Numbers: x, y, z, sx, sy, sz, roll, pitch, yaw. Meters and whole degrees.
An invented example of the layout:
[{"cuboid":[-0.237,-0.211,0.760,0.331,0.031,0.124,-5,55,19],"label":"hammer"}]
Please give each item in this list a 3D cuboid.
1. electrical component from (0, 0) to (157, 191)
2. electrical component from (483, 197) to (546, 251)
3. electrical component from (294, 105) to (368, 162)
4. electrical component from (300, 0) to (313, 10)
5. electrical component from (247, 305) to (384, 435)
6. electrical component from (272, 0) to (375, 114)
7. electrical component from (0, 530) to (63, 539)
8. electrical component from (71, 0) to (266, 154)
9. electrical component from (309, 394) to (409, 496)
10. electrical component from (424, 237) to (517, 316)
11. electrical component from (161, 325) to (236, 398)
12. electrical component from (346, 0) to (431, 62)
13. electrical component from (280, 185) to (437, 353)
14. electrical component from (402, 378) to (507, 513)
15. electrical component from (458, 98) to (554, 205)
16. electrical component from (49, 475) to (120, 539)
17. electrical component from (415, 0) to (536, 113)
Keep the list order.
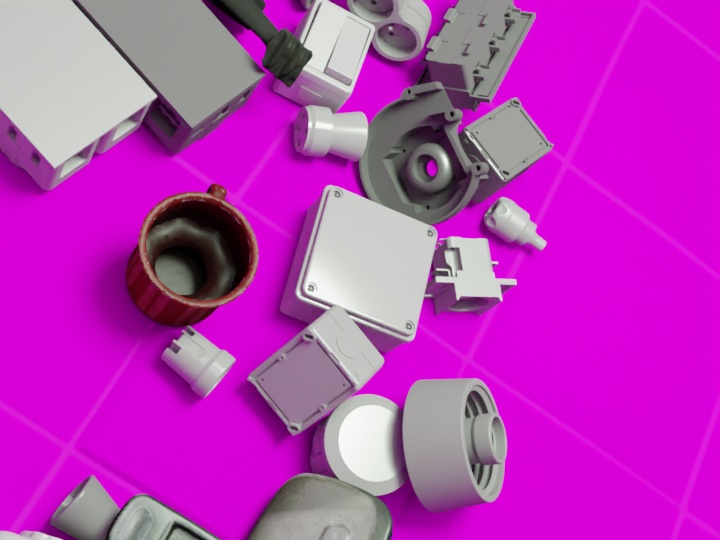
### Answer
[{"cuboid":[-0.268,-0.166,0.851,0.186,0.060,0.105,48,60,-2],"label":"electrical component"},{"cuboid":[0.148,-0.039,1.006,0.061,0.035,0.035,35,61,-11],"label":"electrical component"},{"cuboid":[-0.026,-0.121,0.952,0.055,0.045,0.045,5,70,-22],"label":"electrical component"},{"cuboid":[-0.054,-0.281,1.001,0.044,0.044,0.065,-36,84,-30],"label":"electrical component"},{"cuboid":[-0.037,0.081,0.854,0.061,0.096,0.061,51,32,0],"label":"electrical component"},{"cuboid":[-0.029,-0.197,0.969,0.062,0.061,0.096,25,63,-14],"label":"electrical component"},{"cuboid":[-0.217,0.217,0.738,0.095,0.054,0.059,24,63,-15],"label":"electrical component"},{"cuboid":[-0.167,-0.184,0.902,0.150,0.062,0.089,48,60,-2],"label":"electrical component"},{"cuboid":[0.001,0.143,0.864,0.080,0.051,0.080,8,68,-21],"label":"electrical component"},{"cuboid":[0.093,0.005,0.962,0.081,0.042,0.063,2,67,-24],"label":"electrical component"},{"cuboid":[-0.127,0.071,0.841,0.046,0.040,0.040,40,60,1],"label":"electrical component"},{"cuboid":[0.020,-0.268,0.998,0.138,0.052,0.073,51,40,-35],"label":"electrical component"},{"cuboid":[0.000,0.000,0.913,0.109,0.056,0.108,22,64,-16],"label":"electrical component"},{"cuboid":[0.083,0.138,0.865,0.108,0.060,0.108,37,48,-56],"label":"electrical component"},{"cuboid":[0.129,-0.113,1.013,0.096,0.061,0.061,-35,86,-37],"label":"electrical component"},{"cuboid":[-0.184,0.185,0.773,0.065,0.044,0.044,44,60,-10],"label":"electrical component"},{"cuboid":[0.109,-0.219,1.030,0.079,0.063,0.121,14,58,26],"label":"electrical component"}]
